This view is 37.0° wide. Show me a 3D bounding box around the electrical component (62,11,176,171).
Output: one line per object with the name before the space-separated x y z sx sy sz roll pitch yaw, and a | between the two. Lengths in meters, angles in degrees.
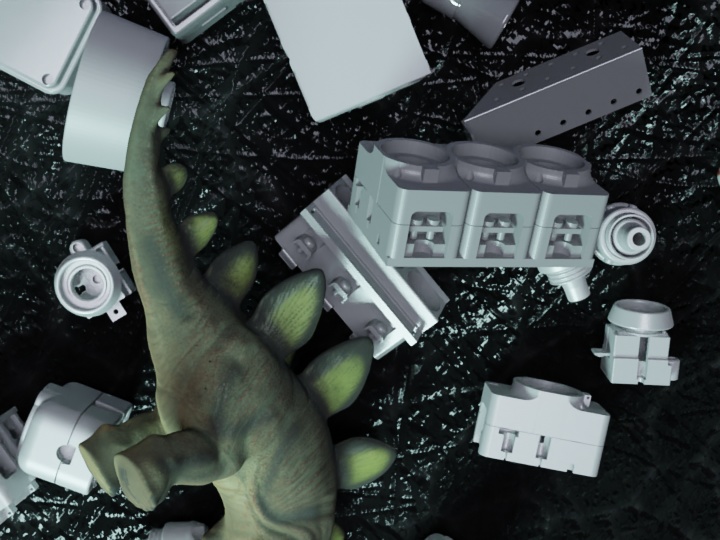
electrical component | -0.164 -0.120 0.755 0.060 0.108 0.108 15 95 -9

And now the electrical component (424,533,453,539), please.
electrical component | 0.061 0.239 0.799 0.059 0.095 0.053 -44 95 3

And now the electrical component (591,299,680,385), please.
electrical component | 0.209 0.054 0.809 0.066 0.048 0.055 3 103 -1

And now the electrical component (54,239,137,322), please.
electrical component | -0.196 0.008 0.790 0.048 0.055 0.066 -31 95 2

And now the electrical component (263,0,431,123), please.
electrical component | -0.020 -0.191 0.771 0.089 0.061 0.150 -23 96 1

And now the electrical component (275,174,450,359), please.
electrical component | 0.000 0.000 0.789 0.063 0.078 0.121 -38 96 24

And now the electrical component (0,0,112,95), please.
electrical component | -0.245 -0.182 0.770 0.113 0.057 0.078 28 94 -4

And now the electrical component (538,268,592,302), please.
electrical component | 0.154 -0.007 0.803 0.048 0.048 0.062 -23 103 1

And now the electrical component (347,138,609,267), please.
electrical component | 0.079 -0.049 0.726 0.150 0.089 0.061 0 116 -19

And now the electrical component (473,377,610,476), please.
electrical component | 0.137 0.115 0.811 0.089 0.050 0.055 11 96 -2

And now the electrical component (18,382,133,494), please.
electrical component | -0.208 0.118 0.781 0.059 0.095 0.053 21 95 -3

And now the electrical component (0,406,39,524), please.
electrical component | -0.325 0.186 0.780 0.186 0.105 0.060 -33 96 2

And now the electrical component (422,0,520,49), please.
electrical component | 0.079 -0.196 0.784 0.065 0.044 0.044 31 94 1

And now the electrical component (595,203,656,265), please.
electrical component | 0.197 -0.025 0.792 0.048 0.062 0.048 0 96 -1

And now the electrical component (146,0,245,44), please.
electrical component | -0.133 -0.219 0.766 0.062 0.061 0.096 -37 95 2

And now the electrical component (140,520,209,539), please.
electrical component | -0.146 0.213 0.818 0.062 0.043 0.043 -2 96 1
